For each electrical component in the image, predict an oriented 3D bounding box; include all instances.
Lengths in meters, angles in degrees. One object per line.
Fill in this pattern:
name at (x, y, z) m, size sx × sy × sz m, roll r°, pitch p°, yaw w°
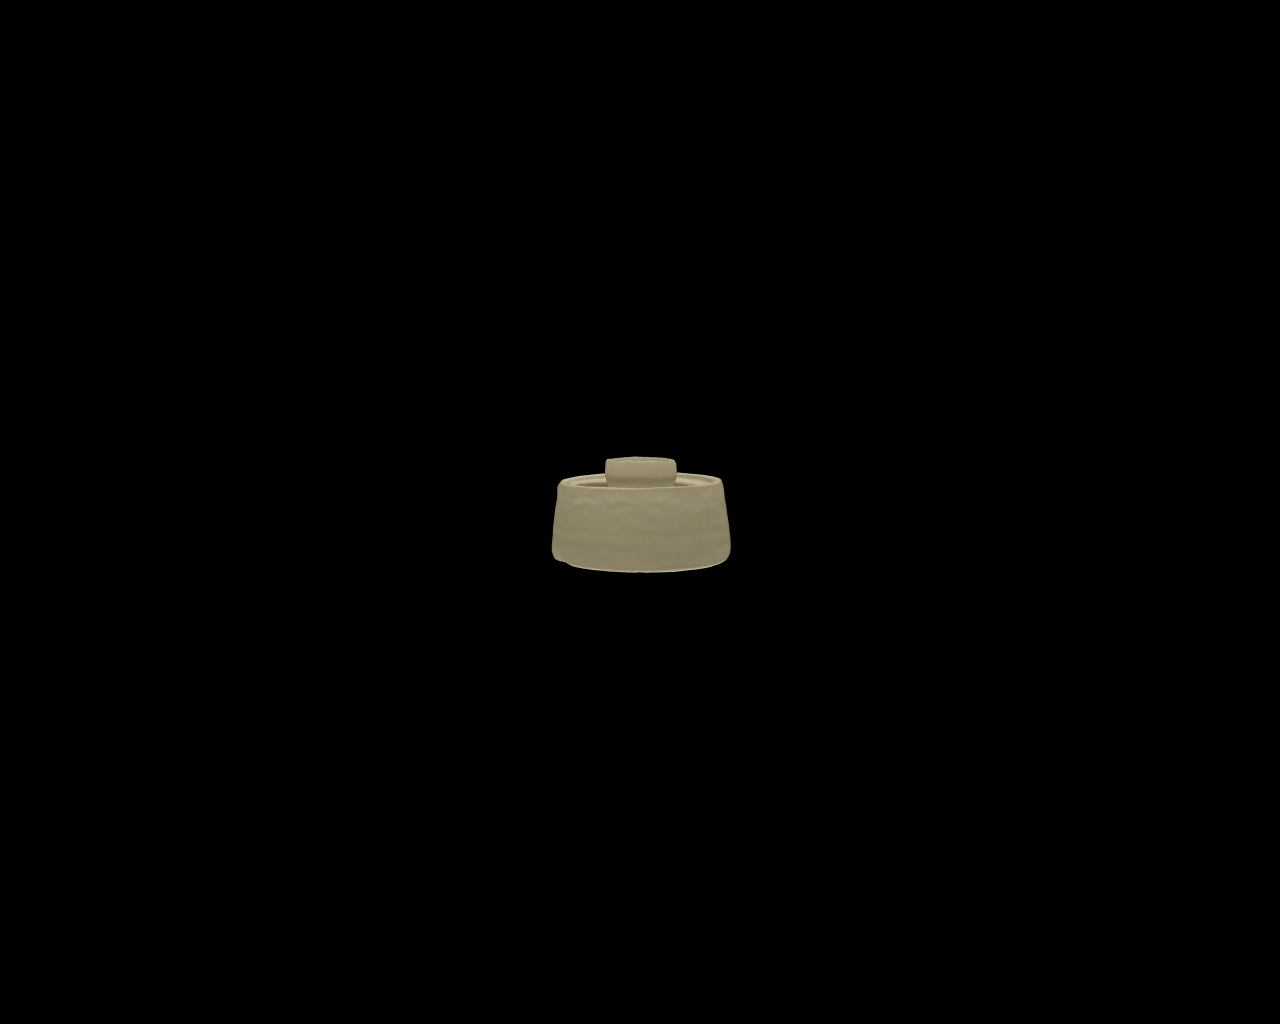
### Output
electrical component at (0.001, -0.003, 0.650) m, size 0.108 × 0.060 × 0.108 m, roll 0°, pitch 8°, yaw 0°
